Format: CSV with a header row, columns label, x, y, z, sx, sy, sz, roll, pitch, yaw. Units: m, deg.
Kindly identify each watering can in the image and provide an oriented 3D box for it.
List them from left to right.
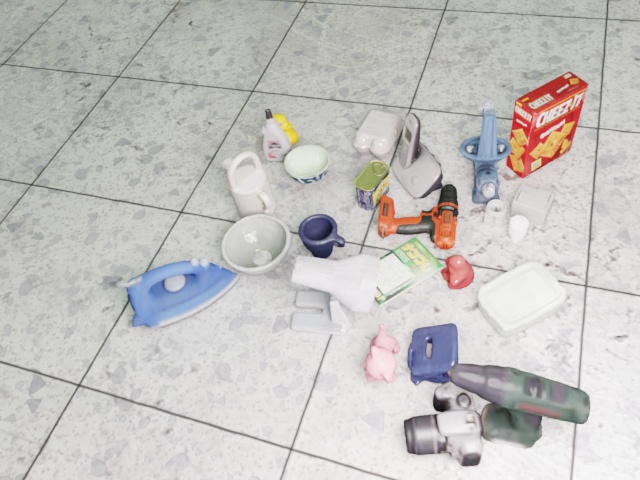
label,x,y,z,sx,sy,sz,roll,pitch,yaw
watering can,-0.183,-0.142,1.415,0.172,0.194,0.101,18,58,22

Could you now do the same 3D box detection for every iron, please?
label,x,y,z,sx,sy,sz,roll,pitch,yaw
iron,-0.319,0.094,1.292,0.258,0.142,0.118,-22,53,-7

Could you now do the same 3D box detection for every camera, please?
label,x,y,z,sx,sy,sz,roll,pitch,yaw
camera,0.221,0.334,1.045,0.136,0.101,0.143,-7,52,5

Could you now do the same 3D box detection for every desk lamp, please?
label,x,y,z,sx,sy,sz,roll,pitch,yaw
desk lamp,0.027,0.108,1.177,0.203,0.214,0.118,2,54,11

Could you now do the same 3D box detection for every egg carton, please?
label,x,y,z,sx,sy,sz,roll,pitch,yaw
egg carton,0.160,-0.289,1.548,0.107,0.069,0.150,17,58,21

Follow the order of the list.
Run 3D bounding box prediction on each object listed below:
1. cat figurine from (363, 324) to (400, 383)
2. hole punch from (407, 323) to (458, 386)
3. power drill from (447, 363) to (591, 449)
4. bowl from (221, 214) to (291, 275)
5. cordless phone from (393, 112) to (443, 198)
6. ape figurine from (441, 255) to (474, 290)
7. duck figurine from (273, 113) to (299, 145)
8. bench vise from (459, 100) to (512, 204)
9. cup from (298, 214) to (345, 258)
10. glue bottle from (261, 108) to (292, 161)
label,x,y,z,sx,sy,sz,roll,pitch,yaw
cat figurine,0.121,0.228,1.131,0.067,0.118,0.128,2,53,11
hole punch,0.224,0.225,1.134,0.101,0.091,0.108,2,53,11
power drill,0.334,0.287,0.993,0.229,0.209,0.075,6,54,14
bowl,-0.145,0.023,1.359,0.167,0.075,0.167,-5,53,6
cordless phone,0.239,-0.206,1.398,0.094,0.185,0.147,-26,53,-10
ape figurine,0.297,0.063,1.243,0.076,0.092,0.078,12,56,18
duck figurine,-0.114,-0.318,1.605,0.104,0.086,0.078,25,61,25
bench vise,0.404,-0.204,1.347,0.121,0.220,0.207,-14,52,-1
cup,0.012,0.005,1.333,0.117,0.095,0.092,23,60,24
glue bottle,-0.123,-0.281,1.523,0.078,0.173,0.037,-3,53,8
